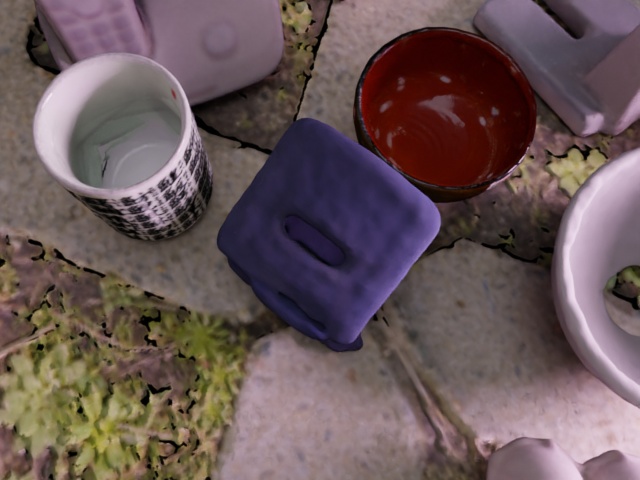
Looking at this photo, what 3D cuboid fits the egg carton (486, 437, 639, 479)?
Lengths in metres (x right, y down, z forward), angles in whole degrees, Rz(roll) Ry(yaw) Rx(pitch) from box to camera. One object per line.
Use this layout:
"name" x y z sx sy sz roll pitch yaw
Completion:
"egg carton" 0.133 0.185 0.299 0.107 0.069 0.150 9 74 1

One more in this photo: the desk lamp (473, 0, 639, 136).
"desk lamp" 0.210 -0.141 0.321 0.118 0.213 0.203 -37 78 -11

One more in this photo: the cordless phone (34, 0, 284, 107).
"cordless phone" -0.099 -0.157 0.329 0.147 0.185 0.094 -21 76 -8

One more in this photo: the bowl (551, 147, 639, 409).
"bowl" 0.210 0.031 0.343 0.167 0.075 0.167 1 74 -2

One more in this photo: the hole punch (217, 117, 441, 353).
"hole punch" 0.003 0.001 0.336 0.108 0.091 0.101 37 76 8
